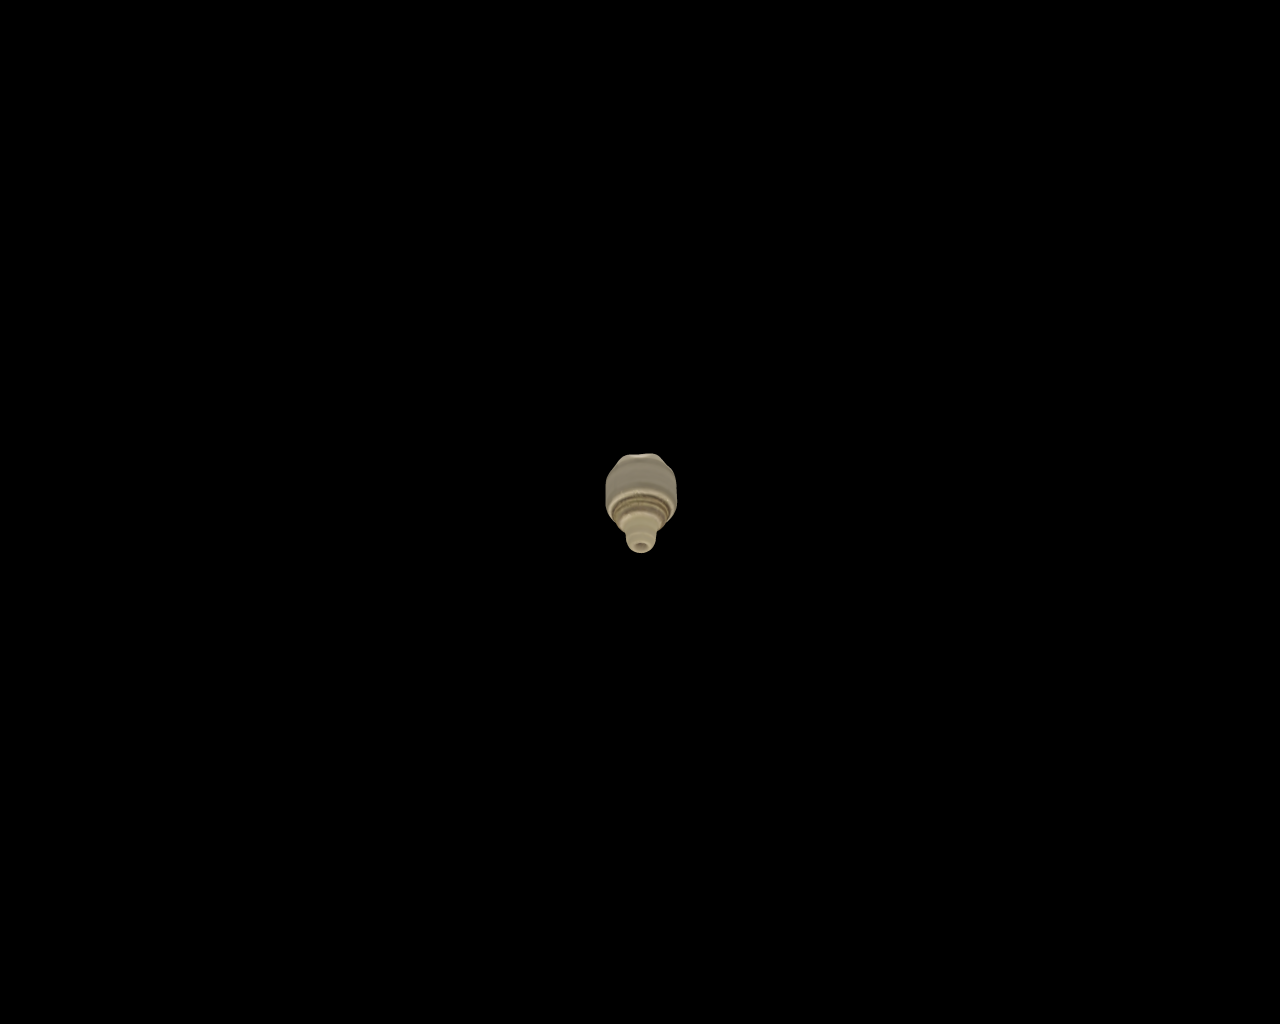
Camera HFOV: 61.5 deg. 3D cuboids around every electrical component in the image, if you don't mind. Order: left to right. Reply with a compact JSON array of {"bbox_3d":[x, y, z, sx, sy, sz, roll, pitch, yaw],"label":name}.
[{"bbox_3d":[0.001,-0.003,0.650,0.043,0.062,0.043,0,-39,0],"label":"electrical component"}]
